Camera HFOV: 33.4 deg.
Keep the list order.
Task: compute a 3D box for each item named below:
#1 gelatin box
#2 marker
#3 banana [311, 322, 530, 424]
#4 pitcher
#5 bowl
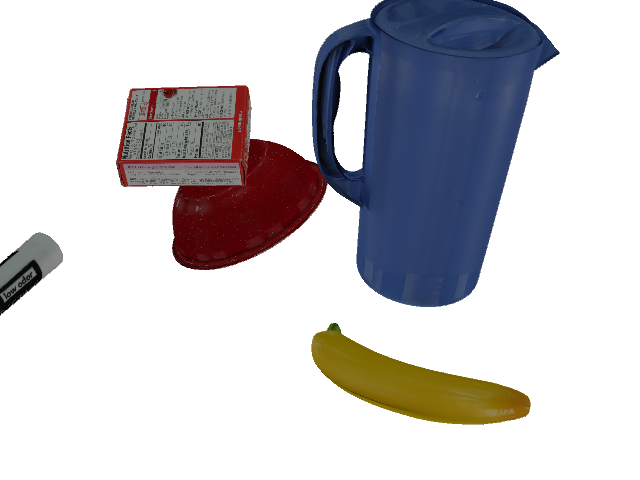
[{"bbox_3d":[-0.095,-0.073,0.753,0.089,0.073,0.030,-1,-38,3],"label":"gelatin box"},{"bbox_3d":[-0.162,0.038,0.477,0.020,0.020,0.121,0,35,39],"label":"marker"},{"bbox_3d":[0.058,0.100,0.802,0.198,0.037,0.069,20,38,39],"label":"banana"},{"bbox_3d":[0.083,-0.070,0.868,0.149,0.243,0.144,25,37,27],"label":"pitcher"},{"bbox_3d":[-0.078,-0.045,0.981,0.162,0.055,0.162,-22,30,13],"label":"bowl"}]
